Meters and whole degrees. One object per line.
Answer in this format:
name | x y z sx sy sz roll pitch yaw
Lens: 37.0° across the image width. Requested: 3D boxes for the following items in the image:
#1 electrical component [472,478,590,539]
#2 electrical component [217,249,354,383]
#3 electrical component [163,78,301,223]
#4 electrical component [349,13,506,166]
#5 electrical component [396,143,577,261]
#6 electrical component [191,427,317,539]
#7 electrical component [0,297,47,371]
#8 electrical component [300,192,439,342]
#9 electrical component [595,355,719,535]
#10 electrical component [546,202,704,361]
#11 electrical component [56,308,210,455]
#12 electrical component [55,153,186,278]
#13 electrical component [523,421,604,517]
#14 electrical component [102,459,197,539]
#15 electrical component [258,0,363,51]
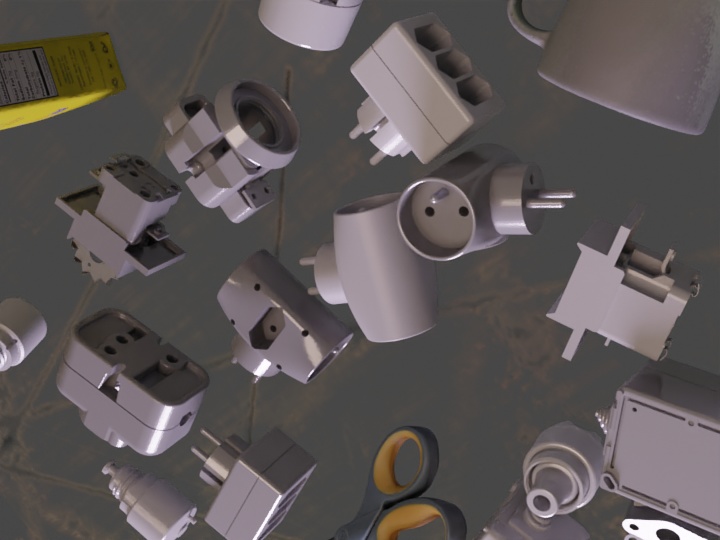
electrical component | 0.092 0.175 0.633 0.061 0.062 0.096 38 122 11
electrical component | -0.055 0.040 0.675 0.077 0.043 0.079 43 124 8
electrical component | -0.072 -0.075 0.631 0.057 0.058 0.078 -34 90 37
electrical component | 0.025 -0.087 0.579 0.077 0.047 0.065 -40 86 35
electrical component | 0.071 -0.036 0.555 0.079 0.077 0.044 1 109 29
electrical component | -0.081 0.136 0.724 0.077 0.047 0.065 37 122 12
electrical component | -0.260 0.053 0.777 0.040 0.078 0.040 11 125 15
electrical component | 0.000 0.000 0.628 0.079 0.043 0.077 -7 105 31
electrical component | 0.171 0.088 0.560 0.096 0.061 0.061 19 117 30
electrical component | 0.138 0.012 0.557 0.064 0.042 0.081 27 121 16
electrical component | -0.158 0.079 0.741 0.095 0.054 0.059 34 121 14
electrical component | -0.151 -0.037 0.699 0.081 0.042 0.063 37 121 11
electrical component | 0.111 0.115 0.599 0.043 0.062 0.043 10 113 25
electrical component | -0.155 0.167 0.781 0.078 0.040 0.040 38 122 12
electrical component | -0.025 -0.151 0.578 0.055 0.055 0.047 34 125 14
